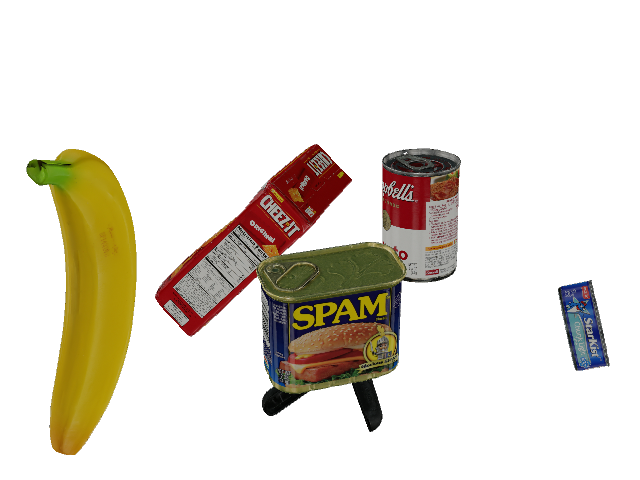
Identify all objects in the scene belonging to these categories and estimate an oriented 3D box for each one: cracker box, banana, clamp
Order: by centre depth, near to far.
[{"bbox_3d":[-0.125,0.025,0.562,0.037,0.198,0.069,25,41,26],"label":"banana"},{"bbox_3d":[0.030,0.123,1.062,0.120,0.039,0.171,16,47,23],"label":"clamp"},{"bbox_3d":[-0.078,-0.004,1.230,0.214,0.072,0.164,-42,4,27],"label":"cracker box"}]

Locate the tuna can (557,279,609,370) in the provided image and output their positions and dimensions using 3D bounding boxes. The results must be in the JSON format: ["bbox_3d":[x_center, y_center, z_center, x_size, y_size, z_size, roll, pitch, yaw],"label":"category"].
[{"bbox_3d":[0.257,0.083,1.044,0.034,0.086,0.086,-12,-3,13],"label":"tuna can"}]

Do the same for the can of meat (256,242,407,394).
[{"bbox_3d":[0.008,0.055,0.758,0.102,0.084,0.057,-8,31,-14],"label":"can of meat"}]

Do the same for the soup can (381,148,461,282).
[{"bbox_3d":[0.088,-0.023,0.938,0.068,0.102,0.068,-1,23,0],"label":"soup can"}]
